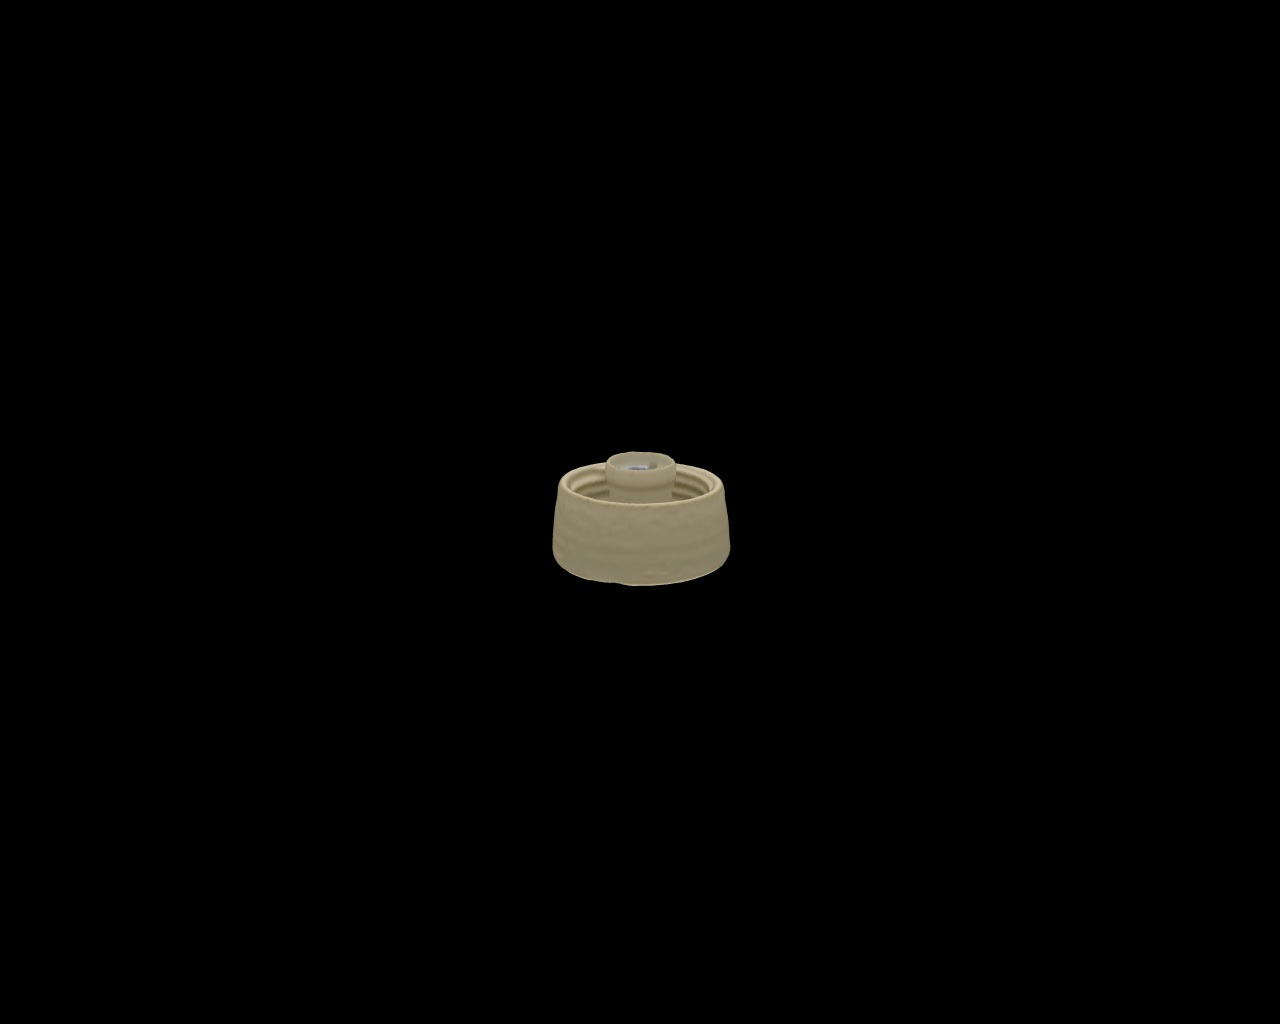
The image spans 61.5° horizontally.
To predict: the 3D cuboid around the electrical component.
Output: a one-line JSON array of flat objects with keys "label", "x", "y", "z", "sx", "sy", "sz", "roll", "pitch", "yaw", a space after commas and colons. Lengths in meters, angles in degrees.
[{"label": "electrical component", "x": 0.001, "y": -0.003, "z": 0.650, "sx": 0.108, "sy": 0.060, "sz": 0.108, "roll": 0, "pitch": 18, "yaw": 0}]
